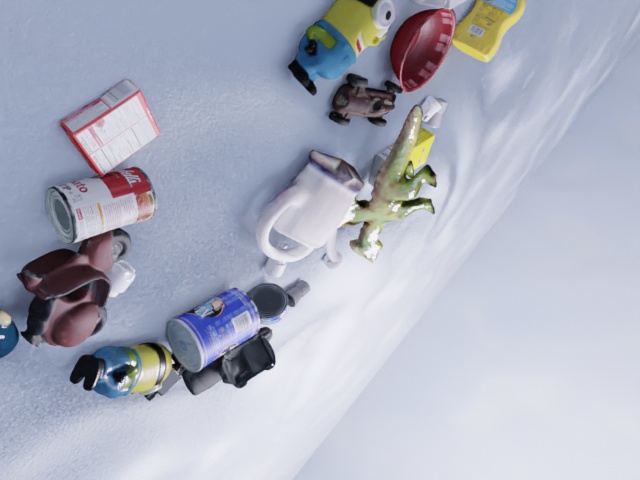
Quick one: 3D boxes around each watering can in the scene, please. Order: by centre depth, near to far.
[{"bbox_3d":[0.003,-0.050,1.002,0.223,0.105,0.346,-56,155,9],"label":"watering can"}]

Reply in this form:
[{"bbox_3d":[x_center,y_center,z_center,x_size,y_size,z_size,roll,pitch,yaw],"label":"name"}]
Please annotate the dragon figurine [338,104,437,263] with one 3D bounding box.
[{"bbox_3d":[0.114,-0.095,1.106,0.243,0.125,0.400,-23,139,-7],"label":"dragon figurine"}]
